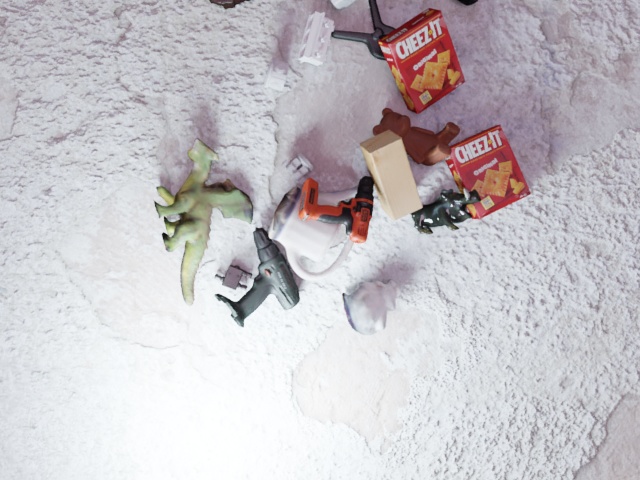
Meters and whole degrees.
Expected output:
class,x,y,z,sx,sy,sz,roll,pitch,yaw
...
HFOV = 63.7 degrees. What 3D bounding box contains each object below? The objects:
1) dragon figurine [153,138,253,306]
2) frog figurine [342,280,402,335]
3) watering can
class,x,y,z,sx,sy,sz,roll,pitch,yaw
dragon figurine,-0.290,-0.058,1.342,0.243,0.122,0.409,-16,93,-12
frog figurine,0.145,0.173,1.368,0.159,0.121,0.139,-22,74,8
watering can,0.004,-0.069,1.366,0.224,0.103,0.351,28,76,-7
